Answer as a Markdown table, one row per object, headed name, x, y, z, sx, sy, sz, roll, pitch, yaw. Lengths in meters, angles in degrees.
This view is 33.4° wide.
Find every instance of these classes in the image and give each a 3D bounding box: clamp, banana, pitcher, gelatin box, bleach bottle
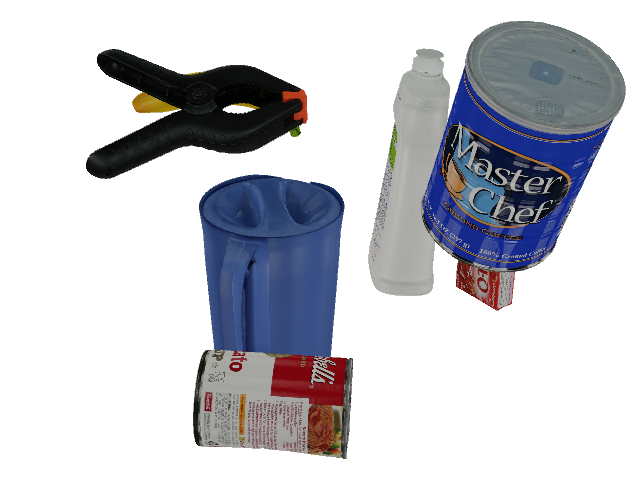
| name | x | y | z | sx | sy | sz | roll | pitch | yaw |
| --- | --- | --- | --- | --- | --- | --- | --- | --- | --- |
| clamp | -0.098 | -0.108 | 0.822 | 0.171 | 0.120 | 0.039 | -8 | -28 | -8 |
| banana | -0.106 | -0.156 | 1.157 | 0.198 | 0.037 | 0.069 | 9 | 46 | 18 |
| pitcher | -0.050 | 0.071 | 1.022 | 0.149 | 0.243 | 0.145 | -14 | 31 | -25 |
| gelatin box | 0.198 | 0.028 | 1.279 | 0.030 | 0.089 | 0.073 | -18 | 32 | -31 |
| bleach bottle | 0.098 | -0.073 | 1.116 | 0.068 | 0.251 | 0.102 | 3 | 29 | -6 |

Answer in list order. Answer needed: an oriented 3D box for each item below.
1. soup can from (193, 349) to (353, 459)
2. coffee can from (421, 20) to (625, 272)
| name | x | y | z | sx | sy | sz | roll | pitch | yaw |
| --- | --- | --- | --- | --- | --- | --- | --- | --- | --- |
| soup can | -0.031 | 0.111 | 0.726 | 0.102 | 0.068 | 0.068 | 4 | 0 | 4 |
| coffee can | 0.133 | -0.062 | 0.724 | 0.102 | 0.103 | 0.140 | 0 | -41 | -11 |
